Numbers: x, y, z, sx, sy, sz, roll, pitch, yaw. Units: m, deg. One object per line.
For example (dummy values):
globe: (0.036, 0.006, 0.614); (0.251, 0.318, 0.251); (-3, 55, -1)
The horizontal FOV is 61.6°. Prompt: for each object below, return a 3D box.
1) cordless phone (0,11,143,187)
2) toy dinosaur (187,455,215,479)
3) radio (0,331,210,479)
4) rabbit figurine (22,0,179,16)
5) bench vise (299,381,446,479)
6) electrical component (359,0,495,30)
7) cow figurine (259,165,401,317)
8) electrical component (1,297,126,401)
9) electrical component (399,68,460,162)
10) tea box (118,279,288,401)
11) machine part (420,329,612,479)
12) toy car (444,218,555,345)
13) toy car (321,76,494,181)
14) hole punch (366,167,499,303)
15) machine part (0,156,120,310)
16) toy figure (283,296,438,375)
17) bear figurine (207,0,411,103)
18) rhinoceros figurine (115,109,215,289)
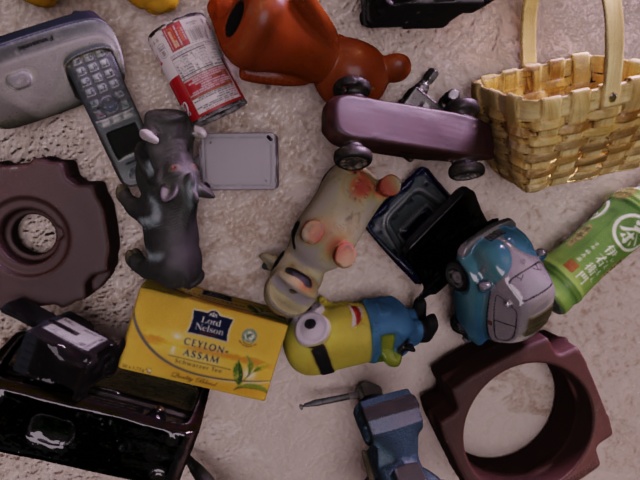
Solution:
cordless phone: (-0.259, -0.127, 0.558); (0.146, 0.089, 0.184); (-30, 119, -22)
toy dinosaur: (-0.042, 0.421, 0.619); (0.131, 0.192, 0.404); (-46, 103, -2)
radio: (-0.243, 0.180, 0.582); (0.230, 0.131, 0.073); (17, 98, -11)
rabbit figurine: (-0.223, -0.295, 0.541); (0.173, 0.122, 0.162); (15, 86, -25)
bench vise: (0.084, 0.297, 0.646); (0.129, 0.224, 0.240); (-20, 134, -21)
electrical component: (0.116, -0.268, 0.580); (0.134, 0.115, 0.058); (-4, 101, -6)
cow figurine: (-0.001, -0.002, 0.609); (0.085, 0.127, 0.195); (34, 78, -10)
electrical component: (-0.271, 0.107, 0.548); (0.119, 0.075, 0.047); (24, 101, 2)
electrical component: (0.127, -0.142, 0.635); (0.078, 0.045, 0.102); (43, 90, -13)
tea box: (-0.132, 0.112, 0.622); (0.170, 0.068, 0.098); (15, 97, -10)
machine part: (0.247, 0.222, 0.687); (0.201, 0.087, 0.200); (-28, 102, -5)
toy car: (0.215, 0.065, 0.626); (0.109, 0.103, 0.161); (-23, 125, -23)
toy car: (0.095, -0.112, 0.569); (0.202, 0.053, 0.089); (3, 74, -23)
hole punch: (0.130, -0.011, 0.643); (0.142, 0.092, 0.115); (-46, 133, -7)
machine part: (-0.309, -0.006, 0.584); (0.179, 0.056, 0.179); (-2, 100, -10)
toy figure: (0.046, 0.114, 0.644); (0.180, 0.082, 0.089); (-4, 100, -11)
bear figurine: (-0.008, -0.214, 0.580); (0.196, 0.120, 0.132); (10, 53, -35)
rhinoceros figurine: (-0.161, -0.040, 0.564); (0.073, 0.112, 0.190); (-10, 109, -37)
